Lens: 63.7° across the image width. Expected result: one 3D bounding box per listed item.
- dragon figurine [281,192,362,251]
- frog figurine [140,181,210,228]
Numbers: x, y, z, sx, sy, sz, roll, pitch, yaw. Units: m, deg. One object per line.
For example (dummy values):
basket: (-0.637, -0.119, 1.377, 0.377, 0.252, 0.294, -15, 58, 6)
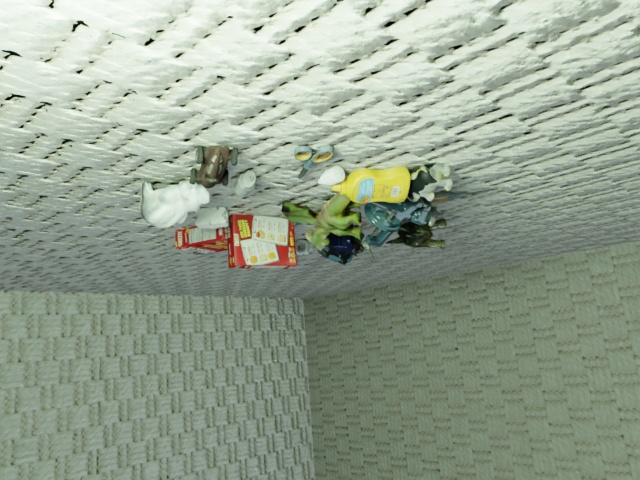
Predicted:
dragon figurine: (0.005, -0.076, 1.504, 0.243, 0.125, 0.402, 0, 151, 8)
frog figurine: (-0.350, -0.086, 1.259, 0.159, 0.125, 0.134, 7, 148, 2)
